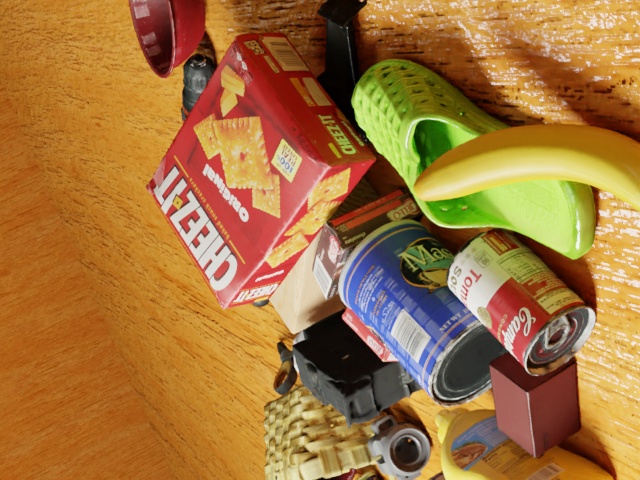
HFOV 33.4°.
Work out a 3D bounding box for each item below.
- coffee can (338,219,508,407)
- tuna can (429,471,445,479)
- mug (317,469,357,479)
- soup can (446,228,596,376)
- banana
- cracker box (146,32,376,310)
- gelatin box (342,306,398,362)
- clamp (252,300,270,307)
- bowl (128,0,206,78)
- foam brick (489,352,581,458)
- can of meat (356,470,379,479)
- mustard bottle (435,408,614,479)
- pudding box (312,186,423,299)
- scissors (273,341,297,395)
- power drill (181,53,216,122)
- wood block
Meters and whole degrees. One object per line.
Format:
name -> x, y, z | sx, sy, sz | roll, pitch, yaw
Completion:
coffee can -> 0.096, 0.062, 0.940 | 0.140, 0.102, 0.103 | 47, 154, 39
tuna can -> 0.137, 0.290, 1.140 | 0.034, 0.086, 0.086 | 36, 146, 49
mug -> -0.003, 0.298, 1.511 | 0.082, 0.093, 0.117 | 35, 115, 62
soup can -> 0.154, 0.046, 0.829 | 0.102, 0.068, 0.068 | 49, 155, 37
banana -> 0.150, -0.046, 0.705 | 0.198, 0.069, 0.037 | 13, 159, 42
cracker box -> -0.065, -0.063, 1.008 | 0.164, 0.071, 0.214 | 56, 131, 21
gelatin box -> 0.077, 0.087, 1.040 | 0.073, 0.089, 0.030 | 44, 120, 42
clamp -> -0.126, -0.024, 1.320 | 0.210, 0.036, 0.165 | 68, 166, -13
bowl -> -0.177, -0.275, 1.257 | 0.162, 0.055, 0.162 | 48, 147, 47
foam brick -> 0.179, 0.131, 0.891 | 0.051, 0.053, 0.078 | 39, 148, 50
can of meat -> 0.075, 0.373, 1.437 | 0.084, 0.057, 0.102 | 49, 156, 30
mustard bottle -> 0.164, 0.199, 0.948 | 0.192, 0.096, 0.058 | 33, 145, 55
pudding box -> 0.043, 0.004, 1.021 | 0.039, 0.090, 0.114 | 60, 161, 18
scissors -> -0.034, 0.150, 1.471 | 0.016, 0.096, 0.201 | 39, -165, -11
power drill -> -0.110, -0.115, 1.306 | 0.188, 0.057, 0.184 | 56, 162, 29
wood block -> -0.008, 0.001, 1.140 | 0.090, 0.090, 0.206 | 54, 158, 24
